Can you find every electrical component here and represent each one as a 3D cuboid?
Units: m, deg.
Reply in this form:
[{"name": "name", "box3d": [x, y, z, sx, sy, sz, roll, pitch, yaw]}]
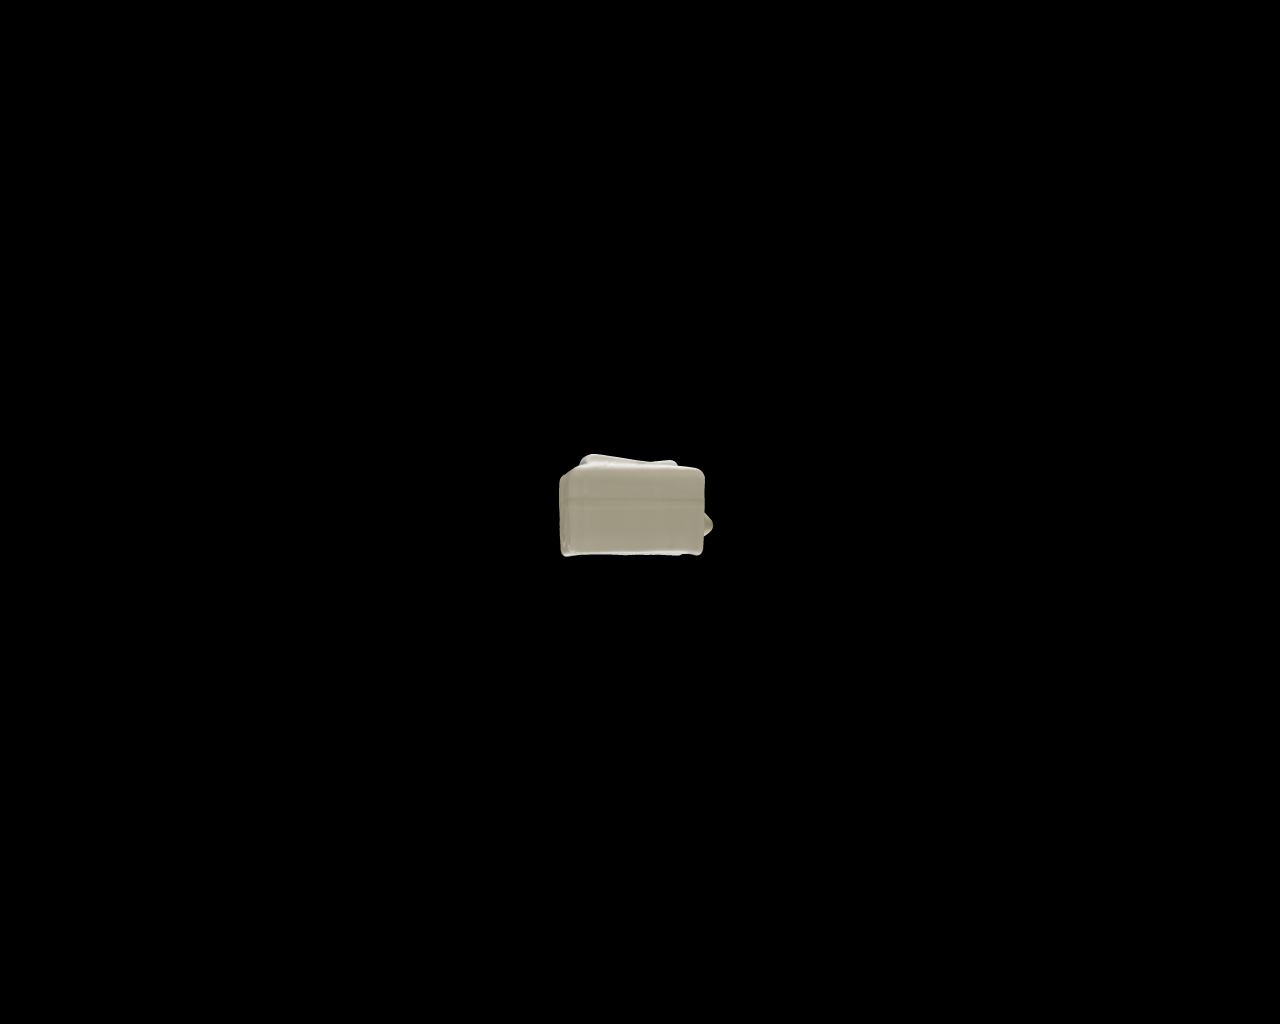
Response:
[{"name": "electrical component", "box3d": [0.001, -0.003, 0.650, 0.096, 0.061, 0.061, 1, -4, -11]}]
